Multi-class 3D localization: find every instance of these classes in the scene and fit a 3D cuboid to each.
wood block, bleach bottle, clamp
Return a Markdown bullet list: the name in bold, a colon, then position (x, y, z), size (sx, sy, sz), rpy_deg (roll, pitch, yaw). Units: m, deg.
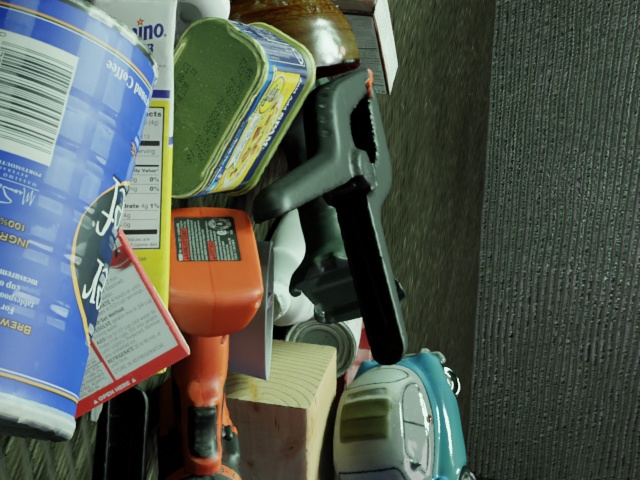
- **wood block**: position (-0.040, 0.191, 0.846), size (0.090, 0.090, 0.206), rpy_deg (-57, 150, -61)
- **bleach bottle**: position (-0.006, 0.001, 0.956), size (0.250, 0.068, 0.102), rpy_deg (-50, 144, -63)
- **clamp**: position (-0.117, 0.172, 0.628), size (0.120, 0.039, 0.171), rpy_deg (-72, 168, -46)
- **clamp**: position (0.021, -0.031, 0.709), size (0.164, 0.036, 0.210), rpy_deg (56, 30, -33)

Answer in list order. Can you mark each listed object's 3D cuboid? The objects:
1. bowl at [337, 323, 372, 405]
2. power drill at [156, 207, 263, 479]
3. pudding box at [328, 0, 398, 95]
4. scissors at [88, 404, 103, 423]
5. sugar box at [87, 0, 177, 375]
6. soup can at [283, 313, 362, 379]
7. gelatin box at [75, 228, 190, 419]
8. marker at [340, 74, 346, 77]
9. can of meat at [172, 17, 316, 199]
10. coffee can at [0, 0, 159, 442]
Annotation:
- **bowl**: position (0.020, 0.118, 1.134), size (0.162, 0.055, 0.162), rpy_deg (7, 90, -77)
- **power drill**: position (-0.068, 0.090, 0.612), size (0.184, 0.057, 0.188), rpy_deg (-111, -156, -56)
- **pudding box**: position (0.014, -0.170, 0.893), size (0.113, 0.090, 0.039), rpy_deg (69, 31, -62)
- **scissors**: position (-0.108, -0.003, 0.625), size (0.096, 0.016, 0.202), rpy_deg (-26, 122, -74)
- **sugar box**: position (-0.099, -0.030, 0.515), size (0.093, 0.048, 0.176), rpy_deg (-144, -127, -68)
- **soup can**: position (0.004, 0.081, 0.989), size (0.102, 0.068, 0.068), rpy_deg (-72, 165, -71)
- **gelatin box**: position (-0.109, 0.028, 0.459), size (0.089, 0.073, 0.030), rpy_deg (64, -10, -23)
- **marker**: position (0.033, -0.111, 0.942), size (0.121, 0.020, 0.020), rpy_deg (64, 35, -65)
- **can of meat**: position (-0.055, -0.073, 0.596), size (0.102, 0.057, 0.083), rpy_deg (-59, 170, 14)
- **coffee can**: position (-0.122, -0.009, 0.376), size (0.102, 0.103, 0.140), rpy_deg (59, 40, -69)
